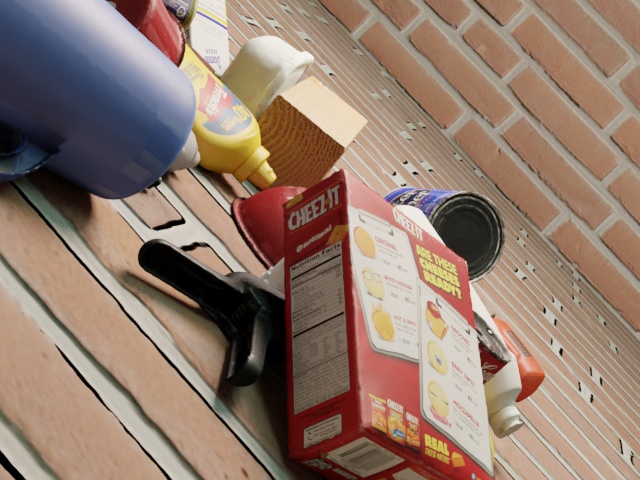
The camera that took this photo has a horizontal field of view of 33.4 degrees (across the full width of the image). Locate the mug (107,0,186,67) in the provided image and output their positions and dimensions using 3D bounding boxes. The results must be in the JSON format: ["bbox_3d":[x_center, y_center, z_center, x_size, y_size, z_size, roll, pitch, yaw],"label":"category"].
[{"bbox_3d":[-0.176,-0.194,0.928,0.117,0.093,0.081,62,-2,20],"label":"mug"}]

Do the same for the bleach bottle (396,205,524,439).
[{"bbox_3d":[0.120,0.089,1.075,0.068,0.103,0.251,10,44,-53],"label":"bleach bottle"}]

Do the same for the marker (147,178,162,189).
[{"bbox_3d":[-0.168,-0.072,0.816,0.121,0.020,0.020,34,19,-40],"label":"marker"}]

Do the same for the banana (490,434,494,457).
[{"bbox_3d":[0.110,0.141,0.998,0.069,0.037,0.198,-1,45,-47],"label":"banana"}]

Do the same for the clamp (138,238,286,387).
[{"bbox_3d":[-0.061,0.046,0.759,0.120,0.039,0.171,54,11,10],"label":"clamp"}]

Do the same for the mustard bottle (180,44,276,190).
[{"bbox_3d":[-0.115,-0.122,1.021,0.191,0.058,0.096,46,31,-5],"label":"mustard bottle"}]

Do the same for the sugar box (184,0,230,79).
[{"bbox_3d":[-0.143,-0.269,1.205,0.093,0.048,0.176,13,74,-67],"label":"sugar box"}]

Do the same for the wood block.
[{"bbox_3d":[-0.018,-0.112,1.183,0.091,0.090,0.206,38,16,-2],"label":"wood block"}]

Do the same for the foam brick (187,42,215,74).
[{"bbox_3d":[-0.154,-0.179,1.091,0.078,0.051,0.053,45,13,-6],"label":"foam brick"}]

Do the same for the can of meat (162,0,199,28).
[{"bbox_3d":[-0.192,-0.260,1.120,0.102,0.057,0.083,1,-14,38],"label":"can of meat"}]

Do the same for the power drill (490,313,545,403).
[{"bbox_3d":[0.177,0.125,1.182,0.187,0.057,0.184,29,22,-50],"label":"power drill"}]

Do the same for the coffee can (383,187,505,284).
[{"bbox_3d":[0.131,-0.008,1.223,0.102,0.102,0.140,40,-11,-21],"label":"coffee can"}]

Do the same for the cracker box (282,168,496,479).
[{"bbox_3d":[0.048,0.080,0.773,0.164,0.072,0.213,35,39,-39],"label":"cracker box"}]

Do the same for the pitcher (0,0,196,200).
[{"bbox_3d":[-0.195,-0.115,0.674,0.242,0.149,0.145,37,1,-43],"label":"pitcher"}]

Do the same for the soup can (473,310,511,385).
[{"bbox_3d":[0.104,0.111,0.917,0.068,0.102,0.068,42,14,-14],"label":"soup can"}]

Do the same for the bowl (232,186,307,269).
[{"bbox_3d":[-0.007,0.001,1.006,0.162,0.055,0.162,42,15,-14],"label":"bowl"}]
